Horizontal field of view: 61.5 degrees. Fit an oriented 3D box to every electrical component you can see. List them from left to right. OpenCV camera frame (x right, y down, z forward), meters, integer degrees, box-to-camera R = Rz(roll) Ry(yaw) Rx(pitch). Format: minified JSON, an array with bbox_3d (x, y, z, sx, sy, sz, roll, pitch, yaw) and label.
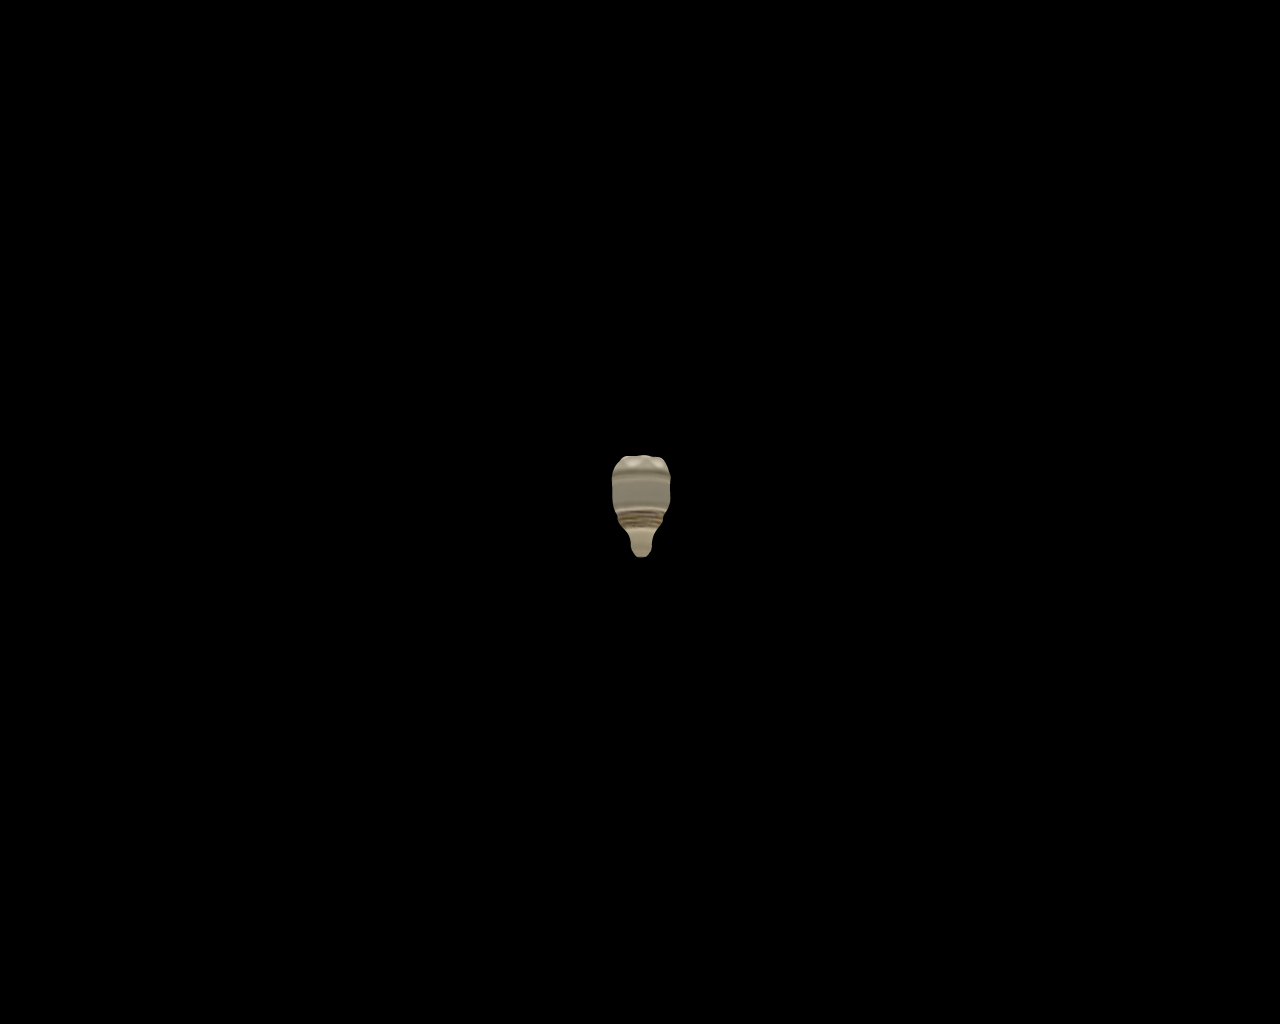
[{"bbox_3d":[0.001,-0.003,0.650,0.035,0.061,0.035,0,-7,0],"label":"electrical component"}]
